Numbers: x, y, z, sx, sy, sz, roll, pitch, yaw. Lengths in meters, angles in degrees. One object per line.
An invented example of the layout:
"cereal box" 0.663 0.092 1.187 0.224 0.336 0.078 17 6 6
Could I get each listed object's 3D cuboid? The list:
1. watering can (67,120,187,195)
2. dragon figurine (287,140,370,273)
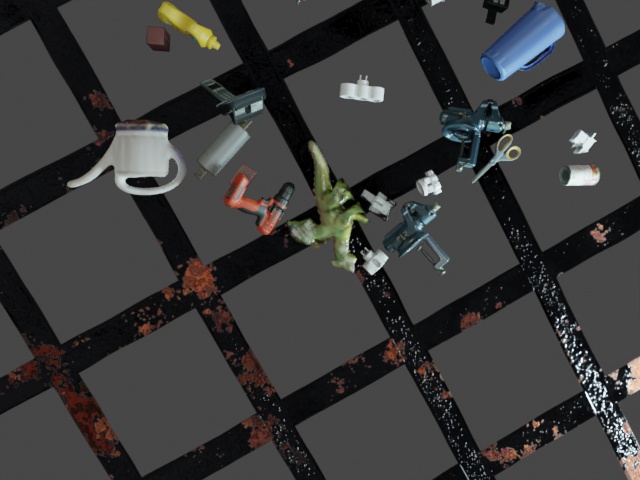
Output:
"watering can" -0.575 -0.247 1.536 0.348 0.104 0.224 0 93 -6
"dragon figurine" 0.005 -0.081 1.607 0.242 0.123 0.409 -36 95 6
